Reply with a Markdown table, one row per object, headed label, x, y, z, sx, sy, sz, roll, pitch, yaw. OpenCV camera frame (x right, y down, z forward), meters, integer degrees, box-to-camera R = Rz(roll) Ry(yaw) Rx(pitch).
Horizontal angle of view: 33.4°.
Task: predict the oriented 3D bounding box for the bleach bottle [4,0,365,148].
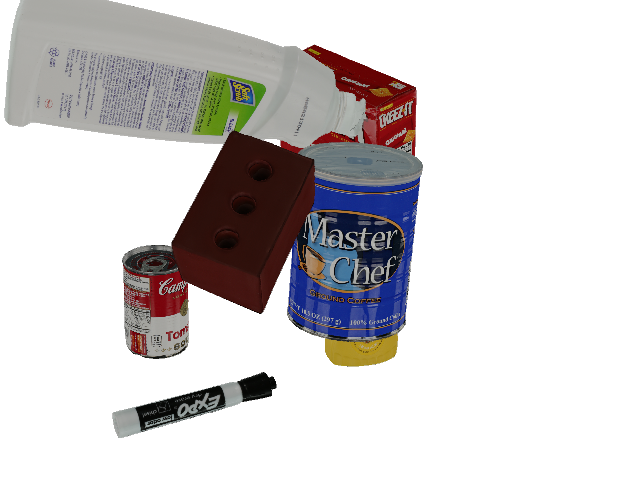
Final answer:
| label | x | y | z | sx | sy | sz | roll | pitch | yaw |
| --- | --- | --- | --- | --- | --- | --- | --- | --- | --- |
| bleach bottle | -0.093 | -0.109 | 0.770 | 0.250 | 0.068 | 0.103 | 11 | -44 | -11 |

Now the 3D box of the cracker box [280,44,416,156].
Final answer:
| label | x | y | z | sx | sy | sz | roll | pitch | yaw |
| --- | --- | --- | --- | --- | --- | --- | --- | --- | --- |
| cracker box | 0.028 | -0.098 | 1.242 | 0.072 | 0.214 | 0.164 | -31 | 44 | -34 |

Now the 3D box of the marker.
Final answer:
| label | x | y | z | sx | sy | sz | roll | pitch | yaw |
| --- | --- | --- | --- | --- | --- | --- | --- | --- | --- |
| marker | -0.089 | 0.117 | 0.769 | 0.121 | 0.020 | 0.020 | -13 | 5 | -21 |

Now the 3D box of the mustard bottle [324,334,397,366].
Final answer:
| label | x | y | z | sx | sy | sz | roll | pitch | yaw |
| --- | --- | --- | --- | --- | --- | --- | --- | --- | --- |
| mustard bottle | 0.059 | 0.069 | 1.397 | 0.096 | 0.192 | 0.058 | -4 | 24 | -16 |

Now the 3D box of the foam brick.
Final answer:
| label | x | y | z | sx | sy | sz | roll | pitch | yaw |
| --- | --- | --- | --- | --- | --- | --- | --- | --- | --- |
| foam brick | -0.041 | -0.010 | 0.592 | 0.053 | 0.078 | 0.051 | 21 | -22 | 9 |

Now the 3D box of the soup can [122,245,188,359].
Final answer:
| label | x | y | z | sx | sy | sz | roll | pitch | yaw |
| --- | --- | --- | --- | --- | --- | --- | --- | --- | --- |
| soup can | -0.173 | 0.065 | 1.122 | 0.068 | 0.102 | 0.068 | 2 | 23 | -1 |

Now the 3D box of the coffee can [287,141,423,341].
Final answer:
| label | x | y | z | sx | sy | sz | roll | pitch | yaw |
| --- | --- | --- | --- | --- | --- | --- | --- | --- | --- |
| coffee can | 0.027 | -0.001 | 0.886 | 0.103 | 0.140 | 0.103 | 4 | 20 | -2 |
